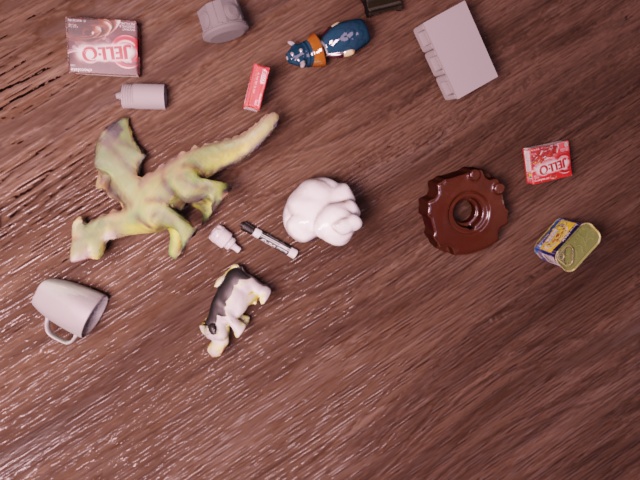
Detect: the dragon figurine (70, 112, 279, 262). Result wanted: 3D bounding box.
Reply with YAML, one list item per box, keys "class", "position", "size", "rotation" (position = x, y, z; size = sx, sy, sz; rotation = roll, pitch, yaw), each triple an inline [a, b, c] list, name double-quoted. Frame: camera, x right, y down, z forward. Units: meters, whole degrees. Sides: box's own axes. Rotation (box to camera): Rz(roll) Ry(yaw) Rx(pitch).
- class: "dragon figurine"
  position: [-0.279, -0.115, 0.888]
  size: [0.242, 0.410, 0.122]
  rotation: [36, 0, -5]

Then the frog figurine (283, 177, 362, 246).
- class: "frog figurine"
  position: [0.003, -0.046, 0.912]
  size: [0.138, 0.121, 0.160]
  rotation: [-28, 13, -4]
